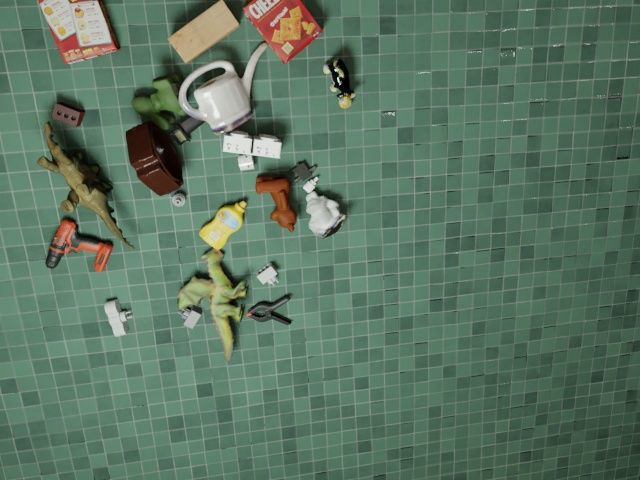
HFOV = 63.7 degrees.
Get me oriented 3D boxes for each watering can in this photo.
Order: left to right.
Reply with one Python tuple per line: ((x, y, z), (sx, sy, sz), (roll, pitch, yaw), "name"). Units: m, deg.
((-0.280, -0.480, 1.664), (0.351, 0.105, 0.220), (-33, 120, -18), "watering can")

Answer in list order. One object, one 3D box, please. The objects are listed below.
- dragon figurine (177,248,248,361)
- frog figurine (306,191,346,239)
((-0.391, 0.225, 1.850), (0.242, 0.123, 0.409), (13, 94, -6), "dragon figurine")
((0.006, -0.093, 1.845), (0.161, 0.123, 0.136), (46, 107, 18), "frog figurine")
